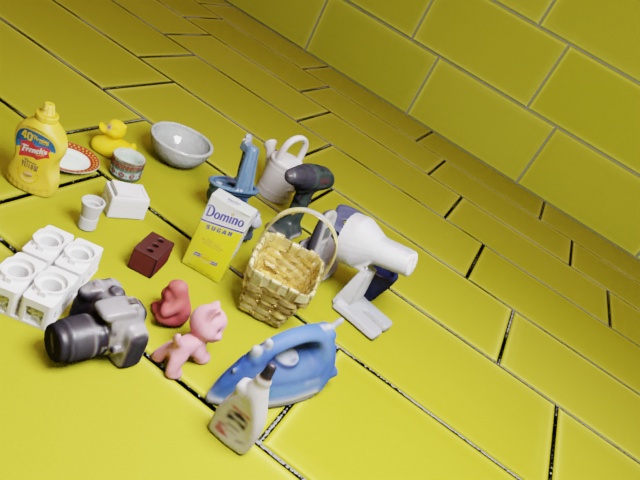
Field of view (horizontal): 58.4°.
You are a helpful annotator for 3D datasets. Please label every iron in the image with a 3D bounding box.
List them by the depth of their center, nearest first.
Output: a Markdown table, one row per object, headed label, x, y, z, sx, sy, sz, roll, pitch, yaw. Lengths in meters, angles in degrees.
| label | x | y | z | sx | sy | sz | roll | pitch | yaw |
| --- | --- | --- | --- | --- | --- | --- | --- | --- | --- |
| iron | -0.066 | 0.202 | 0.986 | 0.259 | 0.141 | 0.118 | -5 | 43 | -47 |

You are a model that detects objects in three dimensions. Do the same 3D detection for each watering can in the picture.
| label | x | y | z | sx | sy | sz | roll | pitch | yaw |
| --- | --- | --- | --- | --- | --- | --- | --- | --- | --- |
| watering can | -0.099 | -0.207 | 1.566 | 0.172 | 0.194 | 0.101 | 35 | 29 | 11 |

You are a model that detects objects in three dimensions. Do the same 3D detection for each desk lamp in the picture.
| label | x | y | z | sx | sy | sz | roll | pitch | yaw |
| --- | --- | --- | --- | --- | --- | --- | --- | --- | --- |
| desk lamp | 0.112 | 0.073 | 1.282 | 0.203 | 0.213 | 0.118 | 39 | 30 | 18 |

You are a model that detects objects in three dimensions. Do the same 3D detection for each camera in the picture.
| label | x | y | z | sx | sy | sz | roll | pitch | yaw |
| --- | --- | --- | --- | --- | --- | --- | --- | --- | --- |
| camera | -0.352 | 0.127 | 0.889 | 0.137 | 0.100 | 0.143 | -8 | 46 | -49 |

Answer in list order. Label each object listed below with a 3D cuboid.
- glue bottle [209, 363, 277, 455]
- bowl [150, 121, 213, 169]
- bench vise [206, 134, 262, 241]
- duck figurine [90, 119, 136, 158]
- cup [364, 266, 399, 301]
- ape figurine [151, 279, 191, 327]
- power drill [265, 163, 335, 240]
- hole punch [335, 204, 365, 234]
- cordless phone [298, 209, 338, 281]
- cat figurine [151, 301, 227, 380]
| label | x | y | z | sx | sy | sz | roll | pitch | yaw |
| --- | --- | --- | --- | --- | --- | --- | --- | --- | --- |
| glue bottle | -0.104 | 0.242 | 0.852 | 0.078 | 0.173 | 0.037 | 33 | 28 | 8 |
| bowl | -0.367 | -0.235 | 1.493 | 0.168 | 0.074 | 0.167 | 22 | 29 | -13 |
| bench vise | -0.171 | -0.120 | 1.331 | 0.207 | 0.219 | 0.122 | 42 | 31 | 23 |
| duck figurine | -0.493 | -0.248 | 1.387 | 0.105 | 0.086 | 0.077 | 19 | 30 | -18 |
| cup | 0.118 | 0.092 | 1.383 | 0.117 | 0.095 | 0.092 | 37 | 29 | 14 |
| ape figurine | -0.260 | 0.106 | 1.016 | 0.076 | 0.092 | 0.078 | 29 | 28 | -1 |
| power drill | -0.053 | -0.102 | 1.422 | 0.075 | 0.208 | 0.230 | 37 | 29 | 14 |
| hole punch | 0.077 | -0.029 | 1.546 | 0.109 | 0.091 | 0.101 | 26 | 28 | -6 |
| cordless phone | 0.012 | 0.005 | 1.332 | 0.094 | 0.185 | 0.148 | 37 | 29 | 14 |
| cat figurine | -0.206 | 0.155 | 0.959 | 0.067 | 0.117 | 0.128 | 39 | 30 | 17 |
